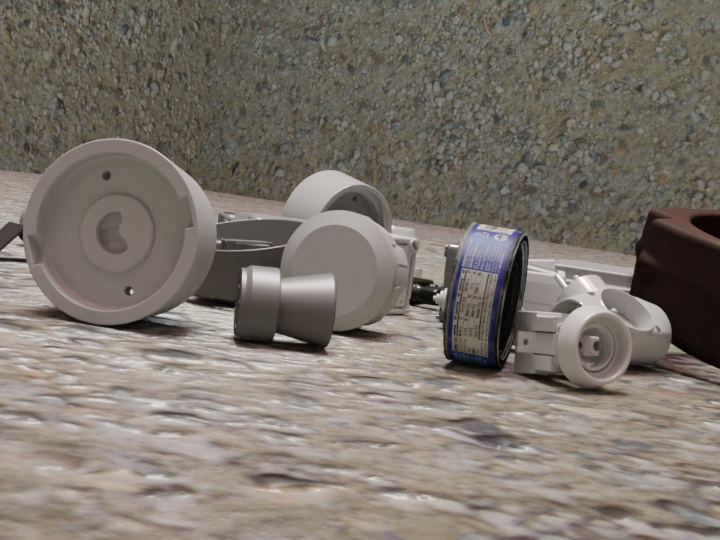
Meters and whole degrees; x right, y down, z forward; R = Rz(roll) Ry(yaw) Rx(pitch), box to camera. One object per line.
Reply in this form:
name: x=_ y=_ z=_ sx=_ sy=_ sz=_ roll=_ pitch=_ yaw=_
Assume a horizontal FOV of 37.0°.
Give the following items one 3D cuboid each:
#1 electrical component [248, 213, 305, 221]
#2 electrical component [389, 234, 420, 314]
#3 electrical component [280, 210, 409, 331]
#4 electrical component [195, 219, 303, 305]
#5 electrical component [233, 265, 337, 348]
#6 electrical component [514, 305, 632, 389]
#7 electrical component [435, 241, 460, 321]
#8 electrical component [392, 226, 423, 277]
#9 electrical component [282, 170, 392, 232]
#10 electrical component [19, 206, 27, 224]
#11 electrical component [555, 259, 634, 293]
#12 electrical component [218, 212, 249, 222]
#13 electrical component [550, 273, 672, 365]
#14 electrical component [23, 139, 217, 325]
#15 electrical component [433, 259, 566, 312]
electrical component: x=-0.048 y=-0.010 z=0.900 sx=0.096 sy=0.061 sz=0.061 roll=7 pitch=5 yaw=-10
electrical component: x=0.000 y=0.000 z=0.854 sx=0.061 sy=0.061 sz=0.096 roll=12 pitch=7 yaw=44
electrical component: x=-0.009 y=0.001 z=0.729 sx=0.080 sy=0.080 sz=0.051 roll=9 pitch=0 yaw=19
electrical component: x=-0.084 y=-0.007 z=0.797 sx=0.099 sy=0.064 sz=0.099 roll=7 pitch=5 yaw=-1
electrical component: x=-0.045 y=0.021 z=0.634 sx=0.055 sy=0.045 sz=0.045 roll=6 pitch=5 yaw=-11
electrical component: x=0.125 y=0.044 z=0.631 sx=0.066 sy=0.048 sz=0.055 roll=5 pitch=-2 yaw=-26
electrical component: x=0.102 y=0.011 z=0.880 sx=0.061 sy=0.061 sz=0.096 roll=8 pitch=5 yaw=12
electrical component: x=0.029 y=-0.018 z=1.146 sx=0.078 sy=0.057 sz=0.058 roll=9 pitch=5 yaw=23
electrical component: x=-0.017 y=-0.039 z=1.048 sx=0.108 sy=0.108 sz=0.060 roll=3 pitch=12 yaw=-41
electrical component: x=-0.291 y=-0.042 z=1.004 sx=0.045 sy=0.045 sz=0.055 roll=5 pitch=5 yaw=-29
electrical component: x=0.191 y=0.025 z=0.882 sx=0.078 sy=0.057 sz=0.113 roll=9 pitch=5 yaw=18
electrical component: x=-0.105 y=-0.032 z=1.155 sx=0.100 sy=0.048 sz=0.100 roll=4 pitch=8 yaw=-21
electrical component: x=0.160 y=0.030 z=0.733 sx=0.077 sy=0.044 sz=0.079 roll=4 pitch=40 yaw=-34
electrical component: x=-0.139 y=-0.021 z=0.648 sx=0.108 sy=0.108 sz=0.060 roll=8 pitch=-1 yaw=11
electrical component: x=0.103 y=0.019 z=0.798 sx=0.096 sy=0.061 sz=0.062 roll=8 pitch=5 yaw=10
